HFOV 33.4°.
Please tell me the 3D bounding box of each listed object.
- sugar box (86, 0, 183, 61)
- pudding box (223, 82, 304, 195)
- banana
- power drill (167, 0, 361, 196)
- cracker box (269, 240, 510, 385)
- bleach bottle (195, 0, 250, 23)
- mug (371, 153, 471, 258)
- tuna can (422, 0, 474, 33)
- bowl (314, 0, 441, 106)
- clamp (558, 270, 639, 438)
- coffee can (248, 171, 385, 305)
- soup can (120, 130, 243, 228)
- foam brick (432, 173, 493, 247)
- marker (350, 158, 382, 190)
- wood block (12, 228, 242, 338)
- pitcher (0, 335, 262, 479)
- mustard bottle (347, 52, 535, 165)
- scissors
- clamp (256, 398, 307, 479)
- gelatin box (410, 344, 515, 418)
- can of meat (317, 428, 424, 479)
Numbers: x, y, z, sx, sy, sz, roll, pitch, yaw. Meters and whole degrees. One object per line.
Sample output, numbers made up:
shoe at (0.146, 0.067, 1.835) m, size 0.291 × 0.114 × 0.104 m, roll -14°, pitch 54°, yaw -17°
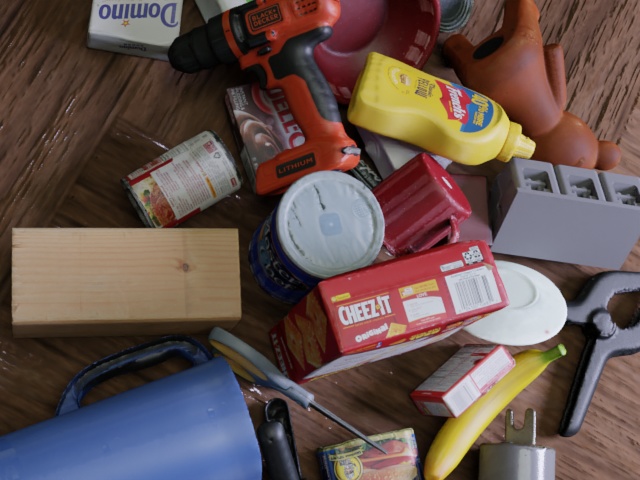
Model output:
sugar box at (-0.186, -0.281, 1.110) m, size 0.093 × 0.048 × 0.176 m, roll 7°, pitch 74°, yaw -14°
pudding box at (-0.042, -0.111, 1.109) m, size 0.090 × 0.039 × 0.113 m, roll -15°, pitch 81°, yaw -16°
banana at (0.164, 0.170, 1.075) m, size 0.197 × 0.070 × 0.037 m, roll -43°, pitch 86°, yaw -17°
power drill at (-0.050, -0.142, 1.042) m, size 0.185 × 0.057 × 0.187 m, roll -17°, pitch 88°, yaw 22°
cracker box at (0.055, 0.072, 0.998) m, size 0.164 × 0.214 × 0.072 m, roll -14°, pitch 79°, yaw -18°
bleach bottle at (-0.009, -0.289, 1.151) m, size 0.250 × 0.068 × 0.102 m, roll -24°, pitch 81°, yaw -21°
mug at (0.100, -0.025, 1.062) m, size 0.082 × 0.093 × 0.117 m, roll -38°, pitch 47°, yaw 17°
tuna can at (0.128, -0.271, 1.178) m, size 0.085 × 0.034 × 0.086 m, roll -3°, pitch 94°, yaw -38°
bowl at (0.046, -0.224, 1.124) m, size 0.162 × 0.162 × 0.055 m, roll -20°, pitch 42°, yaw -18°
clamp at (0.298, 0.104, 1.148) m, size 0.209 × 0.036 × 0.164 m, roll -22°, pitch 84°, yaw -15°
coffee can at (-0.007, 0.001, 1.038) m, size 0.102 × 0.140 × 0.103 m, roll 3°, pitch 76°, yaw -14°
soup can at (-0.135, -0.056, 1.050) m, size 0.102 × 0.068 × 0.068 m, roll -31°, pitch 86°, yaw -12°
foam brick at (0.147, -0.026, 1.133) m, size 0.051 × 0.053 × 0.078 m, roll 2°, pitch 76°, yaw -15°
marker at (0.047, -0.070, 1.134) m, size 0.020 × 0.020 × 0.121 m, roll -43°, pitch 90°, yaw -20°
wood block at (-0.184, 0.041, 1.009) m, size 0.205 × 0.090 × 0.091 m, roll 0°, pitch 76°, yaw -15°
pitcher at (-0.182, 0.191, 0.961) m, size 0.242 × 0.149 × 0.145 m, roll -15°, pitch 106°, yaw -15°
mustard bottle at (0.127, -0.123, 1.081) m, size 0.191 × 0.058 × 0.096 m, roll 20°, pitch 40°, yaw -4°
scissors at (-0.030, 0.148, 1.030) m, size 0.201 × 0.096 × 0.016 m, roll 39°, pitch 70°, yaw -13°
clamp at (-0.028, 0.233, 1.013) m, size 0.039 × 0.120 × 0.171 m, roll -10°, pitch 101°, yaw 7°
gelatin box at (0.144, 0.142, 1.078) m, size 0.089 × 0.073 × 0.030 m, roll -38°, pitch 98°, yaw -21°
can of meat at (0.052, 0.235, 1.042) m, size 0.102 × 0.057 × 0.084 m, roll -8°, pitch 76°, yaw -17°
